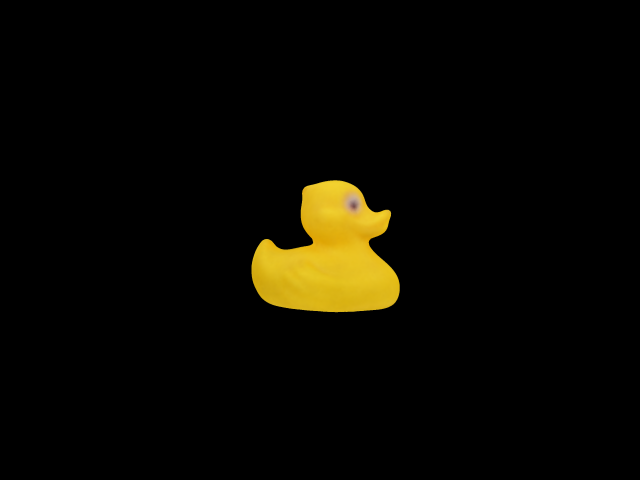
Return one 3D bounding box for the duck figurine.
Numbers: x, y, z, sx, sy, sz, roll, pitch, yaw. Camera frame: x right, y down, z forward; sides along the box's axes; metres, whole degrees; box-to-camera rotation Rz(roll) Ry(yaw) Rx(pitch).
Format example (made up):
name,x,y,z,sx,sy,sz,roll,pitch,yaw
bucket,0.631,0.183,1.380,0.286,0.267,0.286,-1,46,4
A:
name,x,y,z,sx,sy,sz,roll,pitch,yaw
duck figurine,0.004,0.001,0.400,0.104,0.086,0.077,1,7,9
